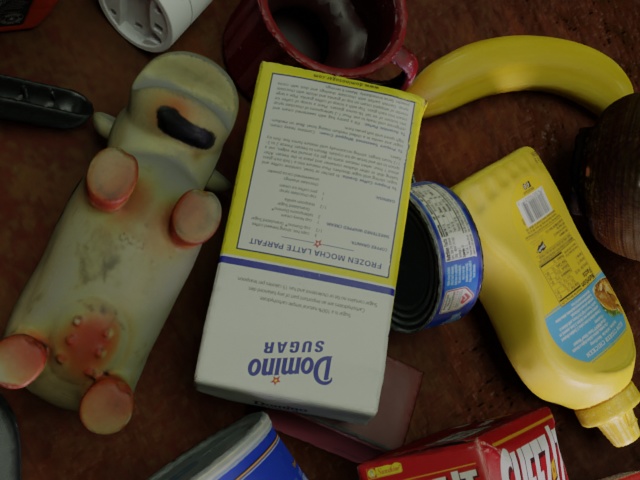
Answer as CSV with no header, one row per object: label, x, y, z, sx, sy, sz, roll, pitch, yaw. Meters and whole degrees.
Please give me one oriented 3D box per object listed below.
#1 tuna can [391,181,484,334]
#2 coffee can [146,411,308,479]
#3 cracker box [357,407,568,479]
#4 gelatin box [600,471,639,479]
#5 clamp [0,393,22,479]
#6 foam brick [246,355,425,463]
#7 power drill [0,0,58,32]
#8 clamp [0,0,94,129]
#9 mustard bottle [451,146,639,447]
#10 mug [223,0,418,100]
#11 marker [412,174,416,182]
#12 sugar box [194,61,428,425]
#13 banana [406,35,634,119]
tuna can,0.056,0.009,0.619,0.033,0.086,0.086,-11,80,-29
coffee can,-0.031,0.171,0.523,0.102,0.103,0.140,-34,91,-28
cracker box,0.103,0.201,0.545,0.164,0.072,0.214,8,66,-67
gelatin box,0.170,0.187,0.651,0.089,0.030,0.073,-9,79,-27
clamp,-0.216,0.080,0.502,0.164,0.036,0.210,-26,87,-27
foam brick,0.007,0.086,0.594,0.078,0.053,0.051,26,66,-17
power drill,-0.224,-0.202,0.568,0.184,0.057,0.188,-12,81,-27
clamp,-0.195,-0.082,0.541,0.171,0.120,0.039,-22,45,-9
mustard bottle,0.144,0.041,0.663,0.096,0.058,0.191,-29,89,-46
mug,0.003,-0.119,0.633,0.117,0.082,0.093,24,67,-16
marker,0.054,-0.027,0.665,0.020,0.020,0.121,-16,83,-27
sugar box,-0.004,0.001,0.557,0.093,0.048,0.176,12,74,-2
banana,0.142,-0.105,0.718,0.197,0.037,0.069,4,73,-23
